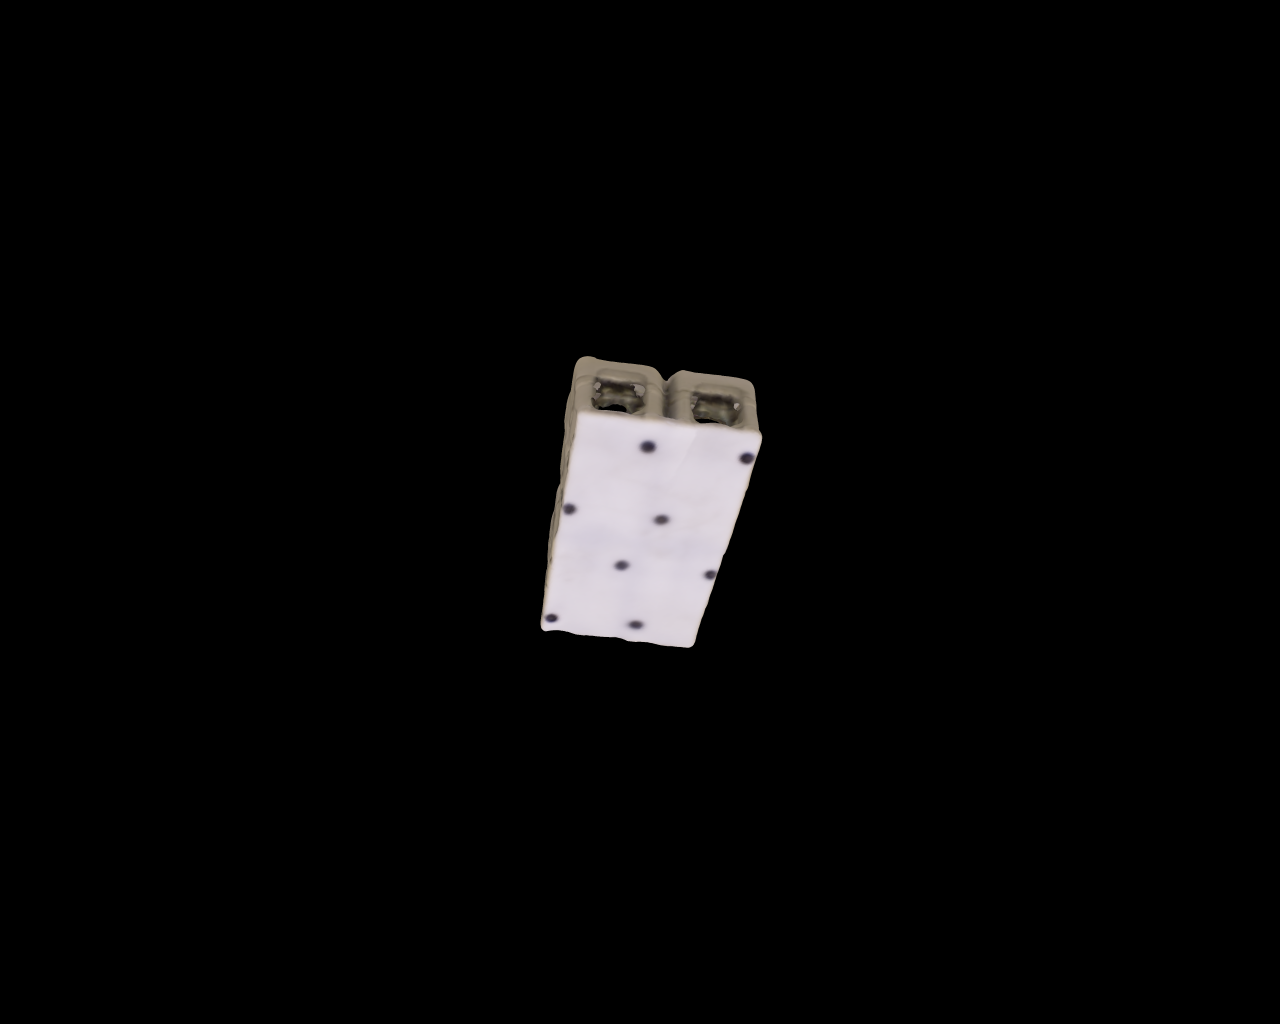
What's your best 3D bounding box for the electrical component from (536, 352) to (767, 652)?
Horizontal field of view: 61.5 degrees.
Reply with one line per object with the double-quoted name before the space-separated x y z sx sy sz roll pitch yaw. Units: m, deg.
"electrical component" 0.001 -0.003 0.650 0.105 0.186 0.060 7 43 -7
